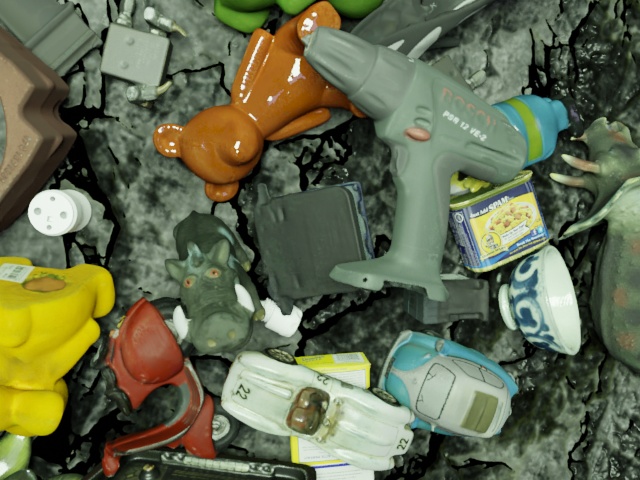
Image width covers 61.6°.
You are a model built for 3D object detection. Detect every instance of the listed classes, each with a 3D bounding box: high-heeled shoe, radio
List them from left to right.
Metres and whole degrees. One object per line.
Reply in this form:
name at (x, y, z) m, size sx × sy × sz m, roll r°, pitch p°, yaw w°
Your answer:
radio at (-0.117, 0.269, 0.528) m, size 0.230 × 0.131 × 0.073 m, roll 6°, pitch 95°, yaw 6°
high-heeled shoe at (0.128, -0.252, 0.502) m, size 0.145 × 0.248 × 0.086 m, roll -7°, pitch 66°, yaw -27°

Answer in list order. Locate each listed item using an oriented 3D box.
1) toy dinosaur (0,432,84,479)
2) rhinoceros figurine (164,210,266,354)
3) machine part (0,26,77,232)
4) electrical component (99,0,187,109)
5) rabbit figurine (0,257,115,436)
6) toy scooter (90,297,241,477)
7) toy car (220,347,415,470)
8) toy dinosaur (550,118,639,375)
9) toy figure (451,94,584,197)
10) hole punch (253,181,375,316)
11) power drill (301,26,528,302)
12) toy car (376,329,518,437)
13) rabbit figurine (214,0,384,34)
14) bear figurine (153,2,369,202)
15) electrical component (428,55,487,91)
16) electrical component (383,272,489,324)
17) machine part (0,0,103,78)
toy dinosaur at (-0.360, 0.281, 0.532) m, size 0.198 × 0.105 × 0.471 m, roll -43°, pitch 108°, yaw -11°
rhinoceros figurine at (-0.098, 0.038, 0.506) m, size 0.073 × 0.190 × 0.111 m, roll -16°, pitch 124°, yaw -7°
machine part at (-0.348, -0.109, 0.487) m, size 0.201 × 0.087 × 0.201 m, roll 40°, pitch 98°, yaw -9°
electrical component at (-0.179, -0.187, 0.542) m, size 0.078 × 0.045 × 0.102 m, roll 20°, pitch 92°, yaw -11°
rabbit figurine at (-0.271, 0.120, 0.517) m, size 0.122 × 0.162 × 0.173 m, roll 8°, pitch 112°, yaw -21°
toy scooter at (-0.171, 0.156, 0.541) m, size 0.135 × 0.075 × 0.183 m, roll -27°, pitch 96°, yaw -27°
toy car at (0.000, 0.172, 0.547) m, size 0.202 × 0.056 × 0.073 m, roll 22°, pitch 95°, yaw -4°
toy dinosaur at (0.374, 0.061, 0.615) m, size 0.192 × 0.131 × 0.404 m, roll -9°, pitch 101°, yaw 5°
toy figure at (0.189, -0.110, 0.586) m, size 0.180 × 0.082 × 0.089 m, roll -25°, pitch 87°, yaw -1°
hole punch at (-0.001, -0.002, 0.574) m, size 0.116 × 0.092 × 0.142 m, roll -8°, pitch 100°, yaw 20°
power drill at (0.068, -0.056, 0.482) m, size 0.232 × 0.086 × 0.207 m, roll 14°, pitch 84°, yaw -22°
toy car at (0.150, 0.173, 0.594) m, size 0.162 × 0.103 × 0.109 m, roll 23°, pitch 92°, yaw -8°
rabbit figurine at (-0.003, -0.276, 0.521) m, size 0.170 × 0.159 × 0.121 m, roll 5°, pitch 84°, yaw -24°
bear figurine at (-0.056, -0.124, 0.526) m, size 0.196 × 0.132 × 0.120 m, roll -45°, pitch 121°, yaw -9°
electrical component at (0.139, -0.172, 0.601) m, size 0.094 × 0.021 × 0.063 m, roll -35°, pitch 98°, yaw -3°
electrical component at (0.118, 0.062, 0.593) m, size 0.119 × 0.075 × 0.047 m, roll -2°, pitch 95°, yaw -12°
machine part at (-0.290, -0.224, 0.527) m, size 0.084 × 0.039 × 0.139 m, roll -42°, pitch 101°, yaw 2°
